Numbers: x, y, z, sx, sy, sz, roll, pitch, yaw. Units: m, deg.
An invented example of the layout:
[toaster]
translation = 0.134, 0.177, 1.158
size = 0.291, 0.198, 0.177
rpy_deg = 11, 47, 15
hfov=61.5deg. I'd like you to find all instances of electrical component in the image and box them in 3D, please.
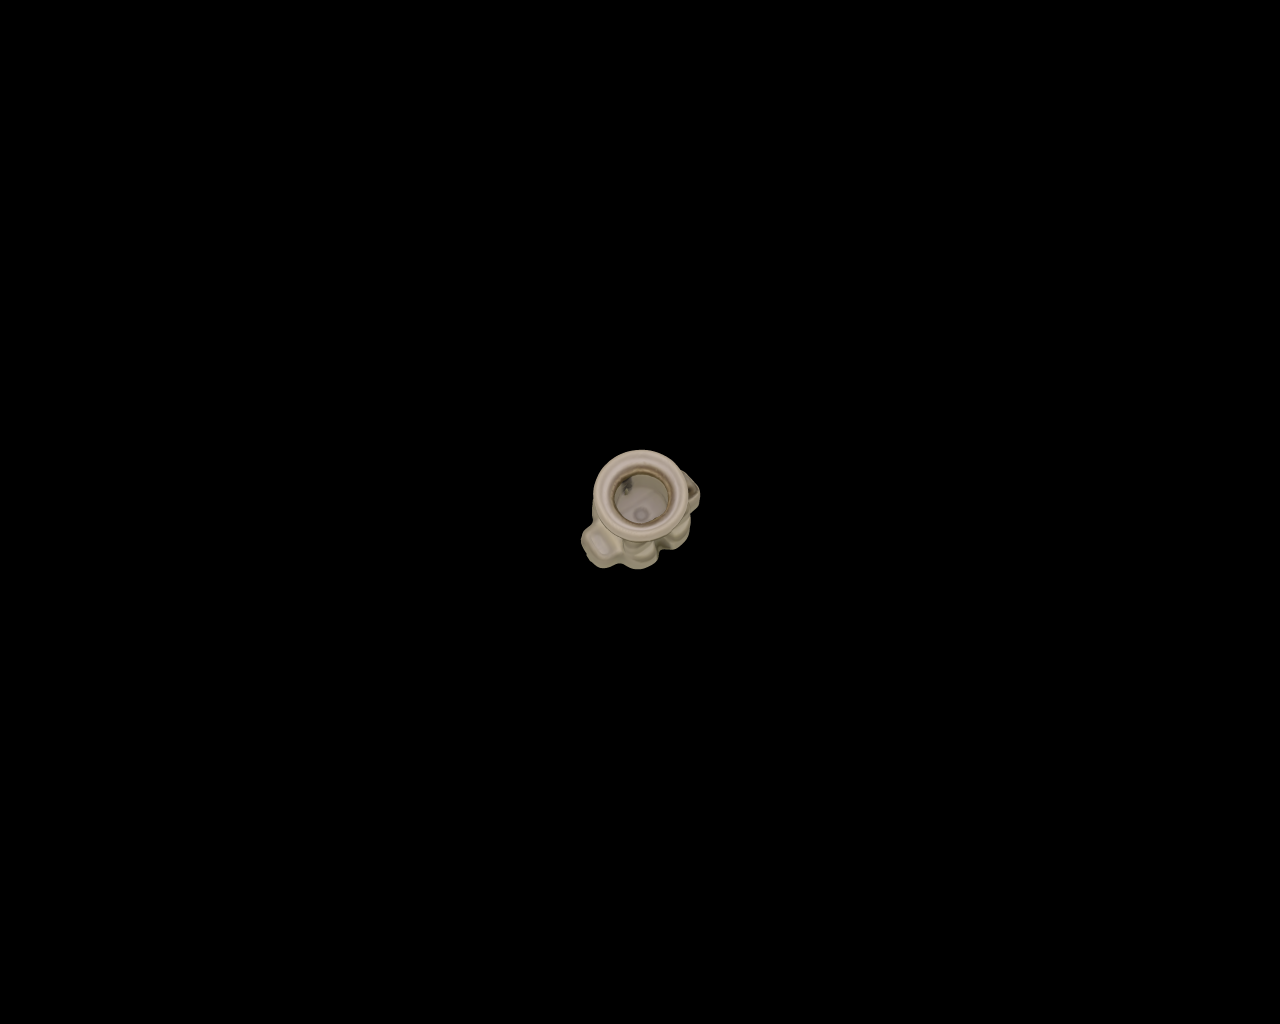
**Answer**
[electrical component]
translation = 0.001, -0.003, 0.650
size = 0.078, 0.058, 0.057
rpy_deg = -33, -16, -11
